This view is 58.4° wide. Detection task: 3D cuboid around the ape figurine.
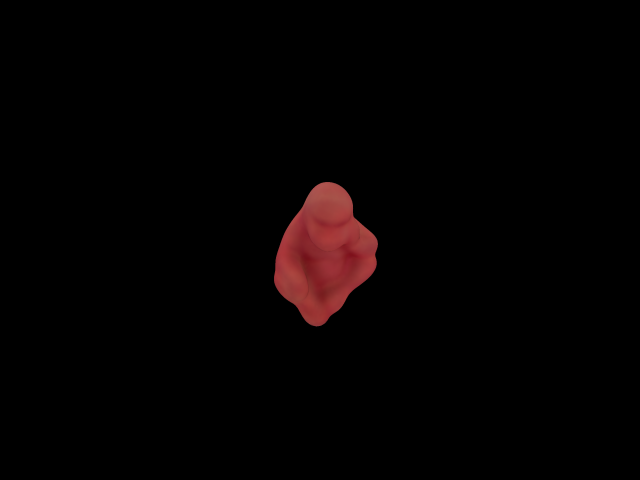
[{"bbox_3d":[0.004,0.001,0.400,0.078,0.092,0.076,-8,43,-8],"label":"ape figurine"}]
